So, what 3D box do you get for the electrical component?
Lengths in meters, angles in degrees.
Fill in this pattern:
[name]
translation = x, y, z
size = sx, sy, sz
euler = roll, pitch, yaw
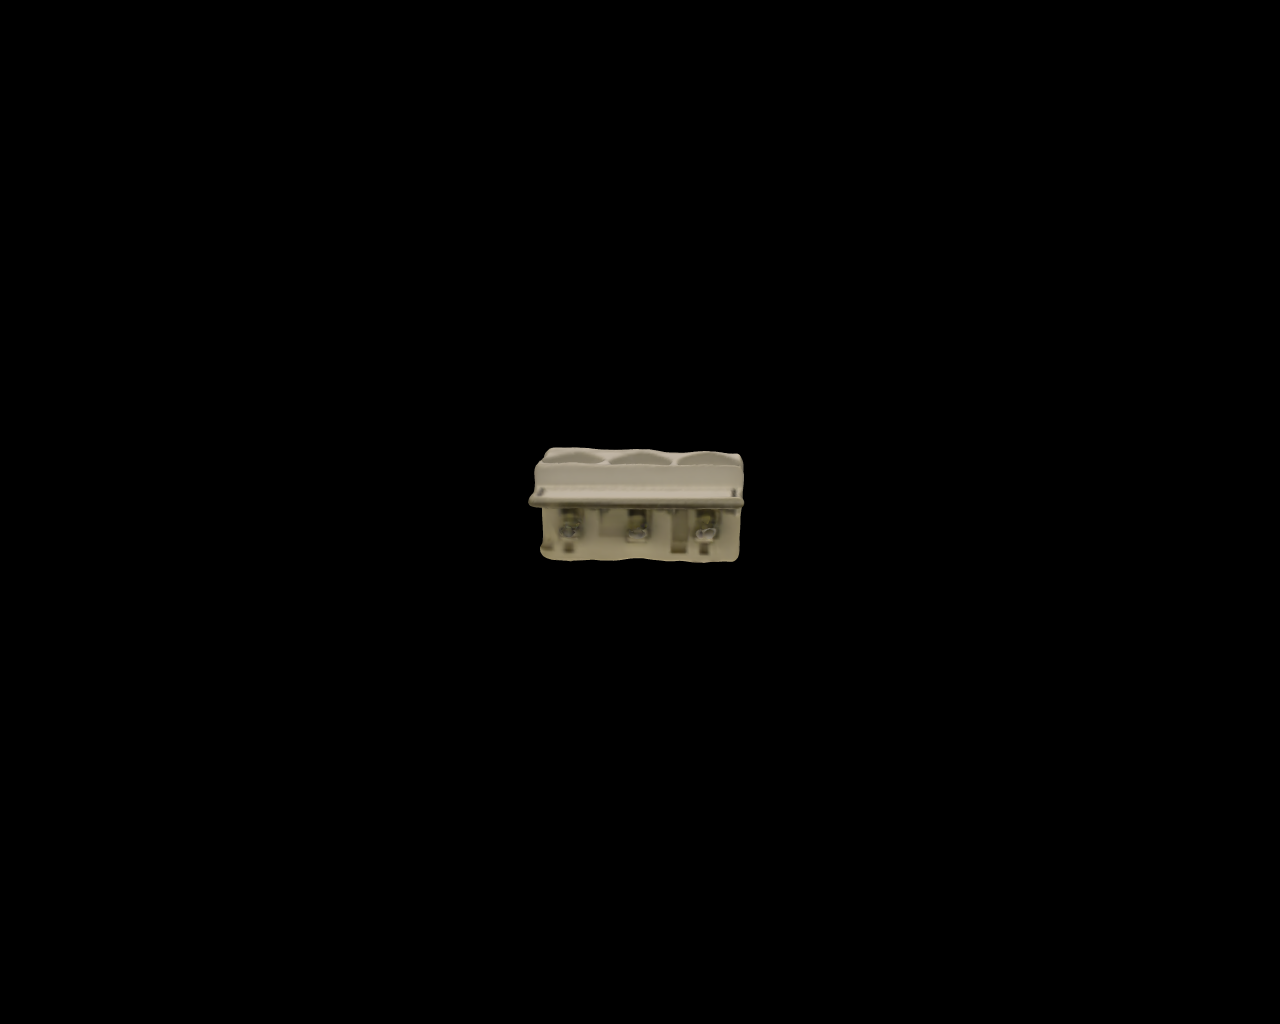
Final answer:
[electrical component]
translation = 0.001, -0.003, 0.650
size = 0.121, 0.063, 0.079
euler = 1, 16, 5
